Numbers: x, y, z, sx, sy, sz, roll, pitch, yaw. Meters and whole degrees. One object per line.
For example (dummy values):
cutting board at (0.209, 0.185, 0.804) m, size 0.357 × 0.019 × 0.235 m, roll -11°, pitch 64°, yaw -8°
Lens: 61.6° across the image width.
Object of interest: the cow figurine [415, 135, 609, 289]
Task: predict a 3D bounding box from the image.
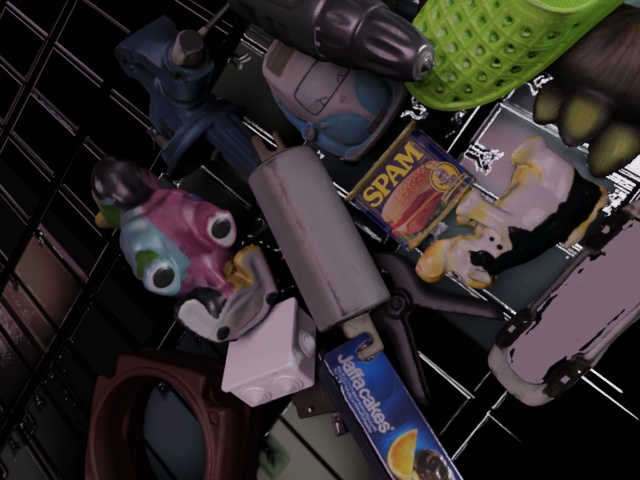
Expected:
cow figurine at (0.170, -0.006, 0.488) m, size 0.098 × 0.068 × 0.167 m, roll 45°, pitch 101°, yaw 16°

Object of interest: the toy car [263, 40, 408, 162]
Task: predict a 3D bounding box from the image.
toy car at (-0.001, -0.160, 0.525) m, size 0.109 × 0.103 × 0.162 m, roll -51°, pitch 56°, yaw 12°

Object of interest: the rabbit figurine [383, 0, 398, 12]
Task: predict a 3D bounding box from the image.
rabbit figurine at (0.010, -0.289, 0.592) m, size 0.159 × 0.121 × 0.170 m, roll 30°, pitch 117°, yaw 19°

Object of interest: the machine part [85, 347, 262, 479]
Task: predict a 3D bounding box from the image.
machine part at (-0.176, 0.238, 0.631) m, size 0.201 × 0.087 × 0.201 m, roll 6°, pitch 86°, yaw 28°

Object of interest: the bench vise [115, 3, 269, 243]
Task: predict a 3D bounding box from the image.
bench vise at (-0.112, -0.120, 0.595) m, size 0.240 × 0.129 × 0.223 m, roll 46°, pitch 145°, yaw -3°

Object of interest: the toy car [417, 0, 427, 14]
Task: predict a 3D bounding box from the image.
toy car at (0.129, -0.246, 0.541) m, size 0.089 × 0.053 × 0.202 m, roll 13°, pitch 91°, yaw 10°

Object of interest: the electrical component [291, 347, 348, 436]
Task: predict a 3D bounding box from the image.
electrical component at (-0.002, 0.168, 0.584) m, size 0.063 × 0.021 × 0.094 m, roll -22°, pitch 76°, yaw 23°

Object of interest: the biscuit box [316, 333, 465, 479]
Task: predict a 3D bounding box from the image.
biscuit box at (0.071, 0.189, 0.512) m, size 0.059 × 0.062 × 0.203 m, roll -27°, pitch 70°, yaw -16°

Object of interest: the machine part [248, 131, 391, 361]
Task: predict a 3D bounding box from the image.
machine part at (-0.001, -0.002, 0.520) m, size 0.079 × 0.079 × 0.243 m, roll -32°, pitch 77°, yaw 21°

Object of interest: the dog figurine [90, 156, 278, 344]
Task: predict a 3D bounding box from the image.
dog figurine at (-0.163, 0.000, 0.587) m, size 0.108 × 0.191 × 0.219 m, roll -45°, pitch 44°, yaw -15°

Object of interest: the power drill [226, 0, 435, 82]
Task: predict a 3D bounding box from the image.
power drill at (0.035, -0.242, 0.449) m, size 0.232 × 0.086 × 0.207 m, roll 27°, pitch 89°, yaw 30°

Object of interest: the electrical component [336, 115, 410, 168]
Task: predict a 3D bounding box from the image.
electrical component at (0.053, -0.116, 0.571) m, size 0.078 × 0.045 × 0.102 m, roll 44°, pitch 104°, yaw 25°

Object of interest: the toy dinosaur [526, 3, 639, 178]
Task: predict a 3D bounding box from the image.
toy dinosaur at (0.309, -0.134, 0.417) m, size 0.472 × 0.105 × 0.198 m, roll 15°, pitch 99°, yaw 25°

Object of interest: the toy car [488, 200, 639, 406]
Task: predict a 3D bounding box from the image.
toy car at (0.229, 0.056, 0.460) m, size 0.201 × 0.056 × 0.074 m, roll -51°, pitch 60°, yaw 12°
